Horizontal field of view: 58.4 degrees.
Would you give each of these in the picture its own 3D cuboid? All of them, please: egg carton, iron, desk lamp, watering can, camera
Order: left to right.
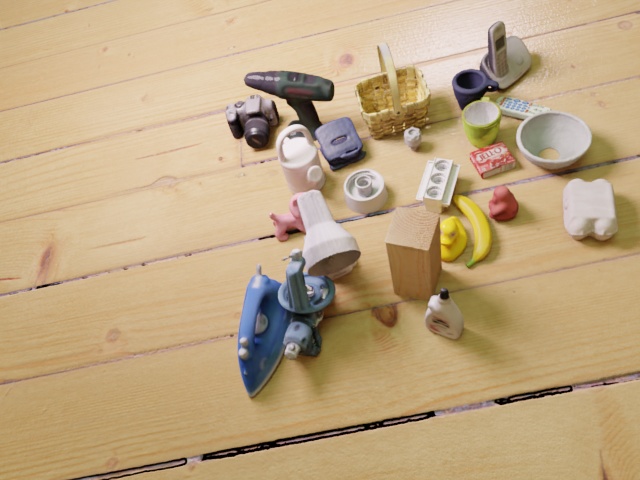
[{"bbox_3d":[-0.191,-0.325,1.582,0.143,0.101,0.137,-8,55,8],"label":"camera"},{"bbox_3d":[-0.133,0.183,1.200,0.118,0.142,0.258,1,57,14],"label":"iron"},{"bbox_3d":[-0.046,-0.201,1.408,0.172,0.194,0.101,28,67,28],"label":"watering can"},{"bbox_3d":[0.011,0.004,1.244,0.118,0.214,0.203,-21,54,-1],"label":"desk lamp"},{"bbox_3d":[0.588,-0.069,1.252,0.107,0.069,0.150,2,57,14],"label":"egg carton"}]

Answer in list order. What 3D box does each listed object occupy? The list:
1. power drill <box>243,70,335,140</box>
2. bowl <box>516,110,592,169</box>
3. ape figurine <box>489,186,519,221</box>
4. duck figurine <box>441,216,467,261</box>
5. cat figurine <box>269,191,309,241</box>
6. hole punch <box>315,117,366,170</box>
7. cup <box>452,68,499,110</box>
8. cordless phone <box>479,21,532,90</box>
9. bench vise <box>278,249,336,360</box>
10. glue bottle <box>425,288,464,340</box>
[{"bbox_3d":[-0.068,-0.359,1.511,0.229,0.209,0.075,0,57,13],"label":"power drill"},{"bbox_3d":[0.552,-0.225,1.363,0.167,0.075,0.167,-6,55,9],"label":"bowl"},{"bbox_3d":[0.410,-0.089,1.292,0.076,0.092,0.078,32,68,29],"label":"ape figurine"},{"bbox_3d":[0.288,-0.016,1.274,0.077,0.086,0.105,12,60,20],"label":"duck figurine"},{"bbox_3d":[-0.061,-0.067,1.368,0.128,0.118,0.067,-19,54,0],"label":"cat figurine"},{"bbox_3d":[0.053,-0.251,1.483,0.108,0.091,0.101,-24,55,-4],"label":"hole punch"},{"bbox_3d":[0.403,-0.382,1.490,0.117,0.095,0.092,8,59,18],"label":"cup"},{"bbox_3d":[0.488,-0.502,1.497,0.148,0.185,0.094,-42,58,-16],"label":"cordless phone"},{"bbox_3d":[-0.028,0.130,1.164,0.121,0.220,0.207,-10,55,6],"label":"bench vise"},{"bbox_3d":[0.244,0.138,1.126,0.078,0.173,0.037,16,61,22],"label":"glue bottle"}]
